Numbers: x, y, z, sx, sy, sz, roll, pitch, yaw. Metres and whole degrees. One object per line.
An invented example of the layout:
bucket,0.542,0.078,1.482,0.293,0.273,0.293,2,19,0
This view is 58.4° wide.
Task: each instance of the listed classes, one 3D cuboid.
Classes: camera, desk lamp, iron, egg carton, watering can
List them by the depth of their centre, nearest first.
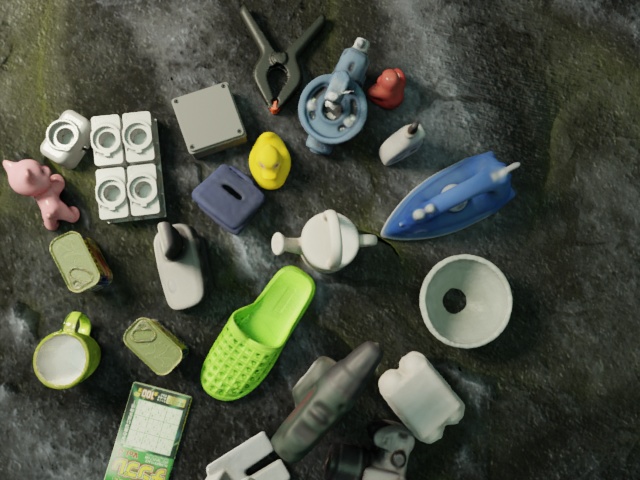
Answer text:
desk lamp,-0.158,0.418,0.913,0.203,0.213,0.118,-32,87,-6
watering can,0.009,0.006,0.975,0.173,0.194,0.101,-25,86,-5
camera,0.082,0.384,0.988,0.137,0.100,0.143,15,83,-2
egg carton,0.179,0.281,1.020,0.107,0.069,0.150,-41,88,-6
iron,0.233,-0.071,1.023,0.258,0.141,0.118,-28,86,-6

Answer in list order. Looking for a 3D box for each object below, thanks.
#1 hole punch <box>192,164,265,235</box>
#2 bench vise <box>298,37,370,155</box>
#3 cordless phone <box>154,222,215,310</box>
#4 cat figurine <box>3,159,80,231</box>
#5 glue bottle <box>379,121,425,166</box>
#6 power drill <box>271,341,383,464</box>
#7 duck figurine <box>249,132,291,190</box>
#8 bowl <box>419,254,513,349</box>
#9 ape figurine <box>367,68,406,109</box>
hole punch,-0.162,-0.078,1.025,0.108,0.091,0.101,38,83,1
bench vise,0.027,-0.268,0.991,0.121,0.219,0.207,6,84,-2
cordless phone,-0.241,0.042,0.961,0.094,0.185,0.147,-17,85,-5
cat figurine,-0.487,-0.086,0.993,0.067,0.117,0.128,-28,86,-6
glue bottle,0.152,-0.178,1.013,0.078,0.173,0.037,-26,86,-5
power drill,0.010,0.252,0.943,0.075,0.208,0.230,39,83,1
duck figurine,-0.092,-0.149,1.039,0.077,0.086,0.104,-2,84,-3
bowl,0.256,0.111,1.039,0.167,0.074,0.167,0,84,-3
ape figurine,0.128,-0.288,1.063,0.078,0.092,0.076,-17,85,-5
